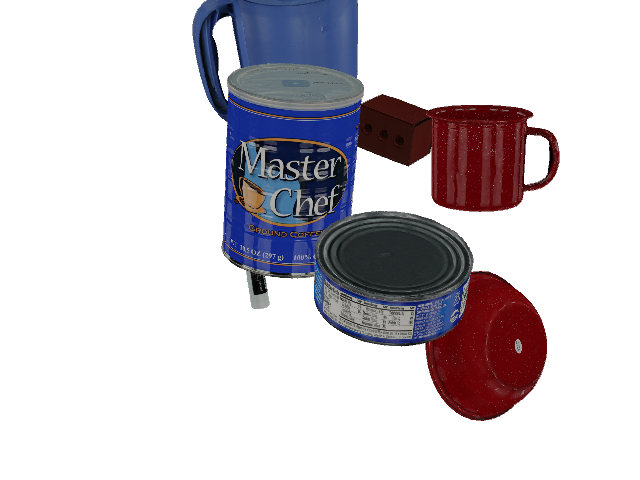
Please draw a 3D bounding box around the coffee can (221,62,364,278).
[{"bbox_3d":[-0.023,-0.056,0.825,0.103,0.140,0.103,4,24,-2],"label":"coffee can"}]

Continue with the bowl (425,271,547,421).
[{"bbox_3d":[0.189,0.112,1.133,0.161,0.162,0.055,0,-4,-36],"label":"bowl"}]

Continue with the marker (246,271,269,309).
[{"bbox_3d":[-0.069,0.009,1.064,0.020,0.121,0.020,-7,16,2],"label":"marker"}]

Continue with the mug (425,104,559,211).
[{"bbox_3d":[0.151,-0.072,0.940,0.117,0.081,0.093,3,16,14],"label":"mug"}]

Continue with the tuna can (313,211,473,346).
[{"bbox_3d":[0.039,0.020,0.583,0.086,0.034,0.086,2,32,-1],"label":"tuna can"}]

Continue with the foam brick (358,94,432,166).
[{"bbox_3d":[0.085,-0.128,1.228,0.078,0.053,0.051,24,35,29],"label":"foam brick"}]

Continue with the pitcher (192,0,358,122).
[{"bbox_3d":[-0.031,-0.168,1.111,0.149,0.243,0.144,11,41,19],"label":"pitcher"}]
